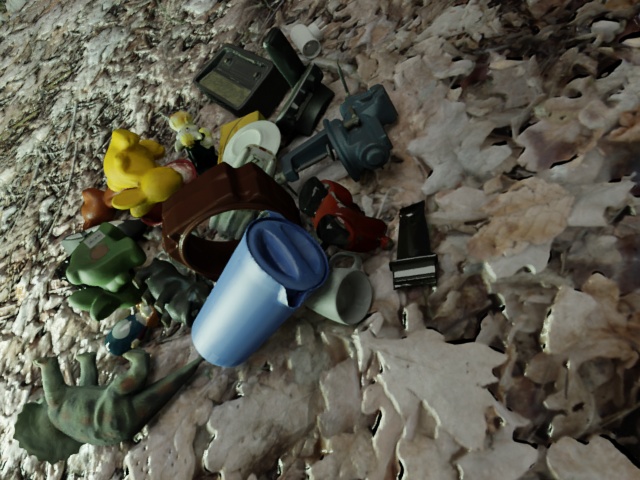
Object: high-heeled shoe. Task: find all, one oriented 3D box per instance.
[{"bbox_3d":[-0.491,-0.007,1.223,0.249,0.086,0.145,3,37,49],"label":"high-heeled shoe"}]

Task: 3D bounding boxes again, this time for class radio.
[{"bbox_3d":[-0.176,-0.350,1.197,0.131,0.073,0.230,-51,50,-1],"label":"radio"}]

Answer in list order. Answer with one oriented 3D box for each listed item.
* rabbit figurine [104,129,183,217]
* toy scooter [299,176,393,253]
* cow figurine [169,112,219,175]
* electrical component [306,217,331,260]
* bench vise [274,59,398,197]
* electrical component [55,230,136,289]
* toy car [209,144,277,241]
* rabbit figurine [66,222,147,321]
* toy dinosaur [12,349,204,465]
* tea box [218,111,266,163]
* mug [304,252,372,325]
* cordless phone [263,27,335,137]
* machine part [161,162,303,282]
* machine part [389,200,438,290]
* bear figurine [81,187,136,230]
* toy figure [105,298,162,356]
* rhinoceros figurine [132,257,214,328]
[{"bbox_3d":[-0.362,-0.129,1.098,0.173,0.121,0.162,26,83,21],"label":"rabbit figurine"},{"bbox_3d":[0.045,-0.032,0.856,0.075,0.135,0.184,-63,26,22],"label":"toy scooter"},{"bbox_3d":[-0.243,-0.177,1.081,0.068,0.167,0.098,-26,51,12],"label":"cow figurine"},{"bbox_3d":[-0.002,-0.003,0.920,0.063,0.021,0.094,-51,50,-1],"label":"electrical component"},{"bbox_3d":[0.023,-0.174,0.942,0.241,0.128,0.224,-28,49,12],"label":"bench vise"},{"bbox_3d":[-0.450,0.059,1.104,0.115,0.134,0.058,-47,47,0],"label":"electrical component"},{"bbox_3d":[-0.142,-0.081,0.979,0.201,0.073,0.056,-61,8,27],"label":"toy car"},{"bbox_3d":[-0.390,0.081,1.025,0.121,0.170,0.159,22,59,29],"label":"rabbit figurine"},{"bbox_3d":[-0.378,0.291,0.944,0.405,0.131,0.192,-6,84,20],"label":"toy dinosaur"},{"bbox_3d":[-0.148,-0.163,1.076,0.098,0.068,0.170,-18,55,23],"label":"tea box"},{"bbox_3d":[0.017,0.069,0.829,0.107,0.080,0.109,3,74,44],"label":"mug"},{"bbox_3d":[-0.065,-0.296,1.022,0.089,0.184,0.146,22,77,35],"label":"cordless phone"},{"bbox_3d":[-0.146,-0.022,0.907,0.201,0.200,0.087,-29,52,16],"label":"machine part"},{"bbox_3d":[0.141,0.007,0.812,0.084,0.039,0.139,-12,60,33],"label":"machine part"},{"bbox_3d":[-0.491,-0.116,1.242,0.196,0.131,0.120,-26,27,13],"label":"bear figurine"},{"bbox_3d":[-0.344,0.158,1.033,0.154,0.058,0.064,-43,88,3],"label":"toy figure"},{"bbox_3d":[-0.250,0.100,0.972,0.191,0.073,0.112,28,54,29],"label":"rhinoceros figurine"}]
